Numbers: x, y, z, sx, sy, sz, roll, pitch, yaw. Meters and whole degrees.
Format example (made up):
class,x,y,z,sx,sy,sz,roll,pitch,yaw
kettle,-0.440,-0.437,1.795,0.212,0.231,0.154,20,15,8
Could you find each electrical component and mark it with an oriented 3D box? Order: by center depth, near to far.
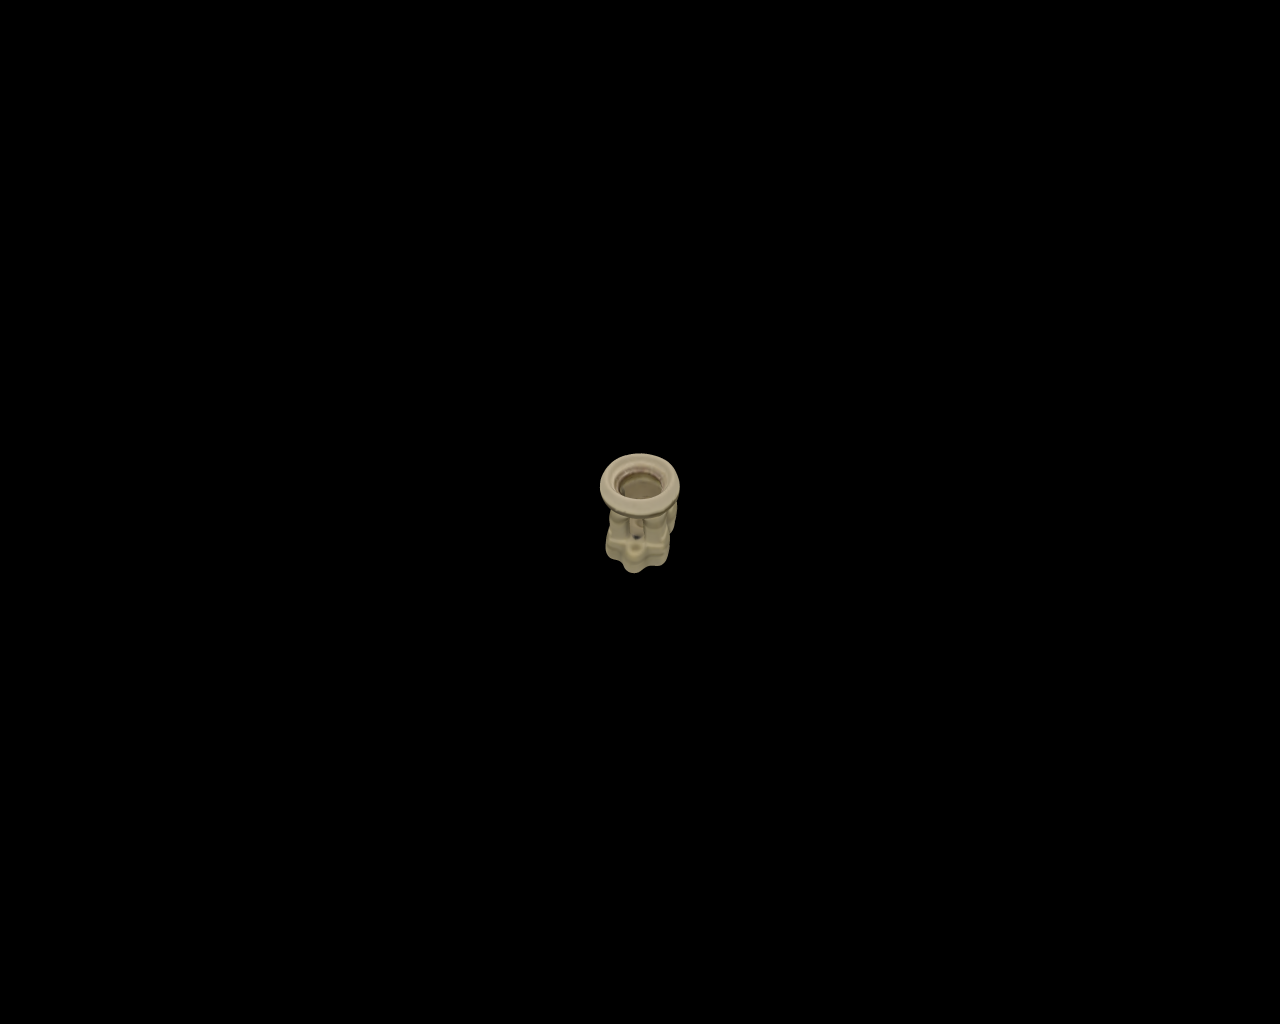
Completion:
class,x,y,z,sx,sy,sz,roll,pitch,yaw
electrical component,0.001,-0.003,0.650,0.048,0.066,0.055,7,-43,7
